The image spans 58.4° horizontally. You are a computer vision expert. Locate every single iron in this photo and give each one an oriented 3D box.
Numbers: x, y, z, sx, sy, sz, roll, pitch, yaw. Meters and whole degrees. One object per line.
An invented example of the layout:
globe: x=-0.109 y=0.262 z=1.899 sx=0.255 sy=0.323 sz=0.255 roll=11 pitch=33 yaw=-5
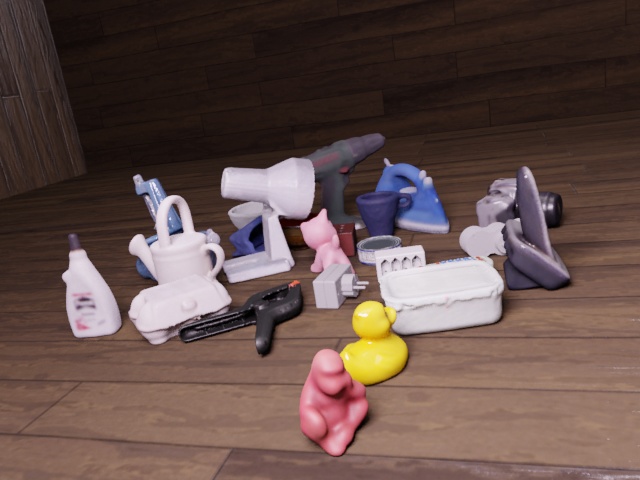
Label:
iron: x=0.208 y=-0.107 z=1.290 sx=0.119 sy=0.141 sz=0.257 roll=-15 pitch=17 yaw=-20

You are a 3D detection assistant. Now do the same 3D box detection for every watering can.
watering can: x=-0.251 y=0.020 z=1.000 sx=0.173 sy=0.194 sz=0.101 roll=-9 pitch=16 yaw=-1

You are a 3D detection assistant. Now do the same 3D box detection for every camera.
camera: x=0.395 y=-0.067 z=1.128 sx=0.136 sy=0.101 sz=0.143 roll=4 pitch=20 yaw=37

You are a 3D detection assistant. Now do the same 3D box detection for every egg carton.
egg carton: x=-0.221 y=0.107 z=0.908 sx=0.151 sy=0.069 sz=0.107 roll=-18 pitch=18 yaw=-28

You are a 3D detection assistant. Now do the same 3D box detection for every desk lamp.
desk lamp: x=-0.103 y=-0.046 z=1.114 sx=0.203 sy=0.214 sz=0.117 roll=-13 pitch=17 yaw=-16

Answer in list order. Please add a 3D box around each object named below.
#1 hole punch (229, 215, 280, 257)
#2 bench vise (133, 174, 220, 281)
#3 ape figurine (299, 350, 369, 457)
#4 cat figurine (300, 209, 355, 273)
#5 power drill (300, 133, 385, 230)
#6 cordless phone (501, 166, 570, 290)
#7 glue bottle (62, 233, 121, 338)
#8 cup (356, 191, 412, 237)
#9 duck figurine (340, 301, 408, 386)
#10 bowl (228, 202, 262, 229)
hole punch: x=-0.139 y=-0.016 z=1.253 sx=0.100 sy=0.091 sz=0.109 roll=3 pitch=20 yaw=35
bench vise: x=-0.287 y=-0.027 z=1.132 sx=0.207 sy=0.220 sz=0.121 roll=-5 pitch=16 yaw=12
ape figurine: x=0.011 y=0.155 z=0.577 sx=0.078 sy=0.092 sz=0.076 roll=-14 pitch=17 yaw=-19
cat figurine: x=0.010 y=0.004 z=1.056 sx=0.067 sy=0.118 sz=0.127 roll=-14 pitch=17 yaw=-17
power drill: x=0.051 y=-0.127 z=1.323 sx=0.230 sy=0.208 sz=0.075 roll=-11 pitch=16 yaw=-8
cordless phone: x=0.324 y=-0.028 z=0.877 sx=0.094 sy=0.185 sz=0.147 roll=-6 pitch=16 yaw=11
glue bottle: x=-0.378 y=0.072 z=0.923 sx=0.078 sy=0.173 sz=0.037 roll=-8 pitch=16 yaw=4
cup: x=0.140 y=-0.053 z=1.224 sx=0.117 sy=0.095 sz=0.091 roll=-8 pitch=16 yaw=3
duck figurine: x=0.059 y=0.118 z=0.691 sx=0.105 sy=0.086 sz=0.077 roll=-22 pitch=21 yaw=-39
bowl: x=-0.135 y=-0.049 z=1.393 sx=0.167 sy=0.075 sz=0.167 roll=-8 pitch=16 yaw=3
